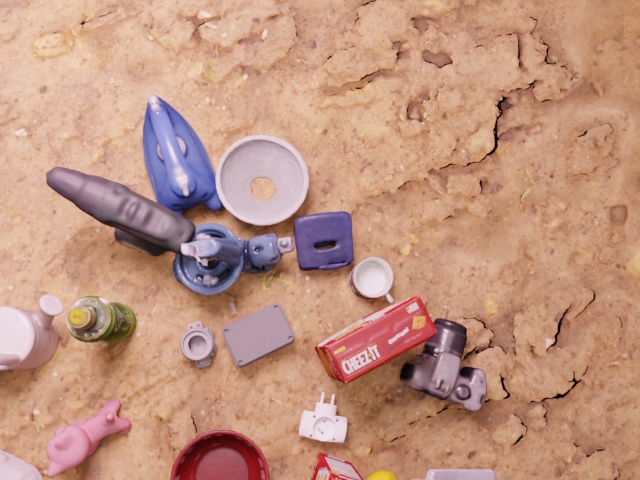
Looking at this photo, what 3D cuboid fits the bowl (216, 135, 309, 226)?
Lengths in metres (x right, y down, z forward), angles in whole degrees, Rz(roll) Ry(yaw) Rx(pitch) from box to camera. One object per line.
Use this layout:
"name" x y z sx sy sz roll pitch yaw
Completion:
"bowl" -0.105 -0.102 1.048 0.167 0.074 0.167 1 80 -6

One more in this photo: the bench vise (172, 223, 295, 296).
"bench vise" -0.152 0.011 0.948 0.207 0.219 0.121 -29 84 -10

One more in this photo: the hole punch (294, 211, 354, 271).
"hole punch" 0.009 0.004 1.033 0.109 0.091 0.101 -8 81 -7

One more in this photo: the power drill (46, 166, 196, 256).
"power drill" -0.313 -0.037 0.945 0.229 0.208 0.076 23 78 -2

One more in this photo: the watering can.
"watering can" -0.489 0.149 0.899 0.101 0.194 0.173 33 78 1

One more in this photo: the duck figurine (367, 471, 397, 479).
"duck figurine" 0.109 0.450 0.968 0.077 0.086 0.104 10 79 -4

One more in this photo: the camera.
"camera" 0.232 0.217 1.015 0.143 0.100 0.137 20 78 -2

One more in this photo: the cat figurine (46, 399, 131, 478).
"cat figurine" -0.380 0.317 0.920 0.128 0.117 0.067 -34 85 -11

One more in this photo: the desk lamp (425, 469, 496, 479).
"desk lamp" 0.221 0.436 0.918 0.203 0.213 0.118 0 80 -6

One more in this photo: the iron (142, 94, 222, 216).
"iron" -0.264 -0.165 1.007 0.119 0.141 0.258 -21 83 -9

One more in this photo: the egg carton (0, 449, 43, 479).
"egg carton" -0.528 0.391 0.915 0.150 0.069 0.107 26 78 -1
